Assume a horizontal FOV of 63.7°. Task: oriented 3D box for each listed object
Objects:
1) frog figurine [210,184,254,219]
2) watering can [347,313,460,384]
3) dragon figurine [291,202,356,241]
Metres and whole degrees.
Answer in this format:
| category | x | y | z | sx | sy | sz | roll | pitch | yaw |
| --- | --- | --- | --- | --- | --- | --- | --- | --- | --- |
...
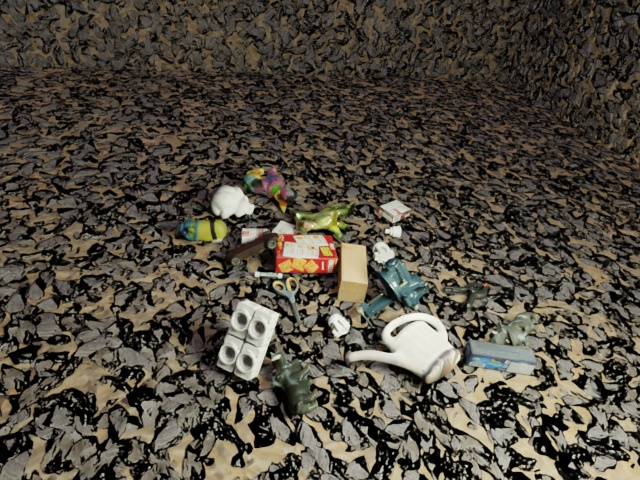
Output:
| category | x | y | z | sx | sy | sz | roll | pitch | yaw |
| --- | --- | --- | --- | --- | --- | --- | --- | --- | --- |
| frog figurine | -0.344 | -0.139 | 2.012 | 0.160 | 0.120 | 0.139 | 29 | 72 | 13 |
| watering can | 0.261 | 0.328 | 1.496 | 0.351 | 0.101 | 0.227 | -22 | 47 | -36 |
| dragon figurine | 0.006 | -0.103 | 2.047 | 0.243 | 0.120 | 0.416 | 10 | 19 | 8 |
